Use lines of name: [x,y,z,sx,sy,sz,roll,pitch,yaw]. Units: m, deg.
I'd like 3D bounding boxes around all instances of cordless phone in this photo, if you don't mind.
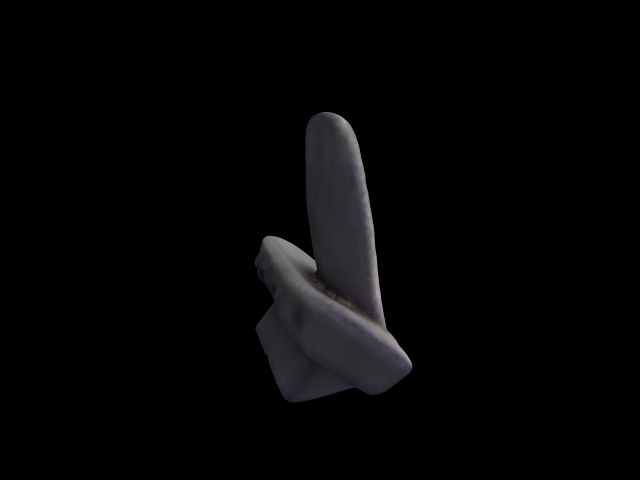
cordless phone: [0.004,0.001,0.400,0.094,0.185,0.147,-7,19,-20]
